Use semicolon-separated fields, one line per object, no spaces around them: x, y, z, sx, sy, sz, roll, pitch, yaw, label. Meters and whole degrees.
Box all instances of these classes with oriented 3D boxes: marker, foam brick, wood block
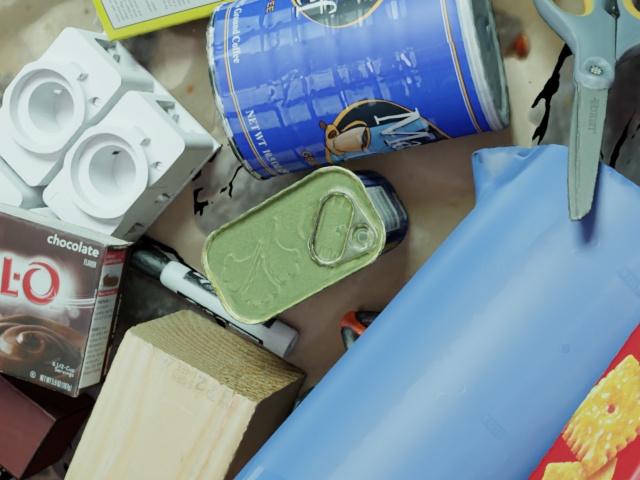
-0.069;0.035;0.662;0.121;0.020;0.020;30;102;12;marker
-0.197;0.107;0.688;0.078;0.053;0.051;36;104;11;foam brick
-0.100;0.157;0.645;0.090;0.090;0.206;27;102;13;wood block

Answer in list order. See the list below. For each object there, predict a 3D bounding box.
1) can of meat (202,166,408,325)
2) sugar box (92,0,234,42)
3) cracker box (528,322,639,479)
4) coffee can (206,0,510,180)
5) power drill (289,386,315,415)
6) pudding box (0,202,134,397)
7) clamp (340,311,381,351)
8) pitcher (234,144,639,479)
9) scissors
-0.004;0.001;0.606;0.102;0.083;0.057;-30;86;17;can of meat
-0.054;-0.182;0.611;0.176;0.048;0.093;-11;119;14;sugar box
0.201;0.097;0.461;0.164;0.072;0.213;37;89;-17;cracker box
0.023;-0.096;0.580;0.140;0.102;0.103;-11;92;17;coffee can
0.039;0.197;0.627;0.188;0.057;0.184;21;97;15;power drill
-0.171;0.030;0.616;0.113;0.039;0.090;15;99;15;pudding box
0.103;0.102;0.597;0.164;0.036;0.210;-43;71;-11;clamp
0.080;0.085;0.521;0.242;0.145;0.149;-45;38;-9;pitcher
0.153;-0.084;0.525;0.096;0.201;0.016;0;140;-3;scissors
